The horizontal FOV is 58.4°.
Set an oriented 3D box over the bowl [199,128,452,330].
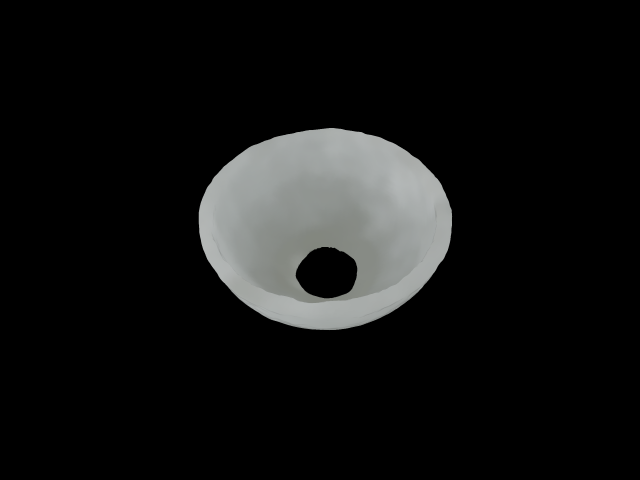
[{"bbox_3d":[0.004,0.001,0.400,0.167,0.075,0.167,0,49,0],"label":"bowl"}]
